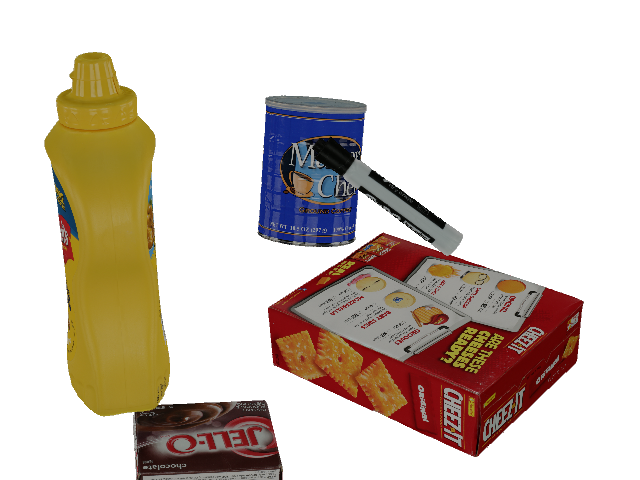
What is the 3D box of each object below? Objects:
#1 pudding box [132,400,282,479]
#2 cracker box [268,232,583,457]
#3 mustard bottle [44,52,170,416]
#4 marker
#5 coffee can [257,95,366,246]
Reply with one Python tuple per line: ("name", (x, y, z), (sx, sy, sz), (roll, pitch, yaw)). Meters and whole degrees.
("pudding box", (-0.091, 0.168, 0.850), (0.113, 0.039, 0.090), (-3, 26, -10))
("cracker box", (0.088, 0.081, 0.909), (0.214, 0.072, 0.163), (20, 37, 36))
("mustard bottle", (-0.116, -0.007, 0.582), (0.058, 0.192, 0.096), (-5, 26, -12))
("marker", (0.045, -0.032, 0.736), (0.121, 0.020, 0.020), (36, -4, -6))
("coffee can", (-0.009, -0.073, 1.092), (0.103, 0.140, 0.103), (4, 12, -1))
